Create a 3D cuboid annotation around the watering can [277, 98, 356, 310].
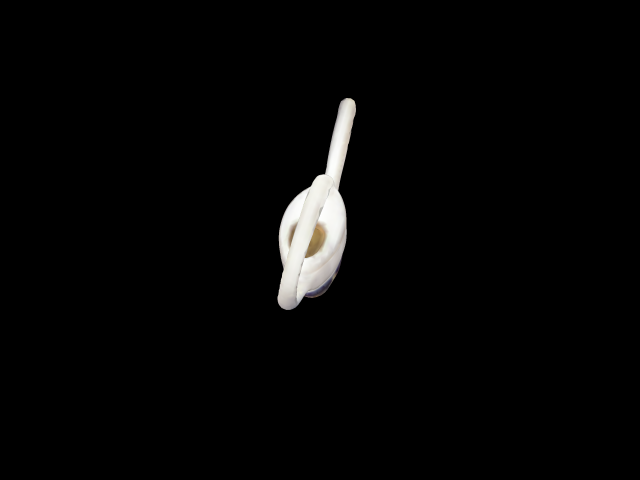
[{"bbox_3d":[0.003,-0.043,0.850,0.104,0.353,0.220,17,-21,6],"label":"watering can"}]
